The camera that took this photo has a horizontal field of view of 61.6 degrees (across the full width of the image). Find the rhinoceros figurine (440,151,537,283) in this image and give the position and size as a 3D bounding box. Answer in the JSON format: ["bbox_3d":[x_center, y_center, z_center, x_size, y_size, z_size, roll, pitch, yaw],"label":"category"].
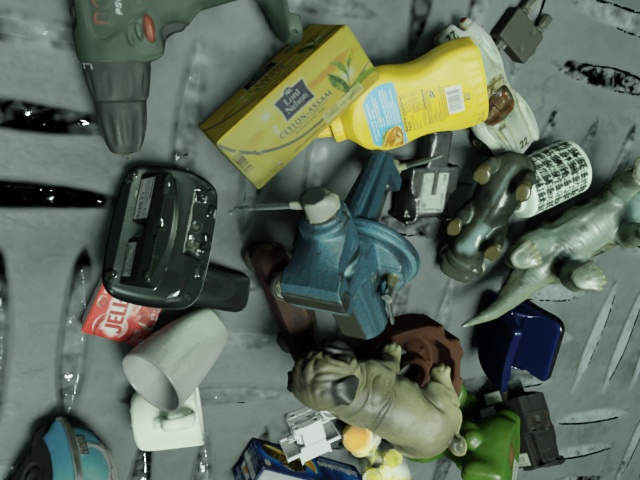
[{"bbox_3d":[0.207,-0.026,0.693,0.073,0.112,0.190,24,120,10],"label":"rhinoceros figurine"}]

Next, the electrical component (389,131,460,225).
[{"bbox_3d":[0.133,-0.081,0.678,0.075,0.048,0.119,-8,113,-21],"label":"electrical component"}]

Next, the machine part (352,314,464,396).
[{"bbox_3d":[0.123,0.191,0.776,0.179,0.056,0.179,-7,110,-20],"label":"machine part"}]

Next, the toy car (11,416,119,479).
[{"bbox_3d":[-0.289,0.286,0.618,0.103,0.109,0.161,19,112,-46],"label":"toy car"}]

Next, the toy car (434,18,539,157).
[{"bbox_3d":[0.203,-0.177,0.664,0.073,0.056,0.201,-45,121,-1],"label":"toy car"}]

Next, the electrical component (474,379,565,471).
[{"bbox_3d":[0.308,0.293,0.851,0.058,0.115,0.134,1,66,-29],"label":"electrical component"}]

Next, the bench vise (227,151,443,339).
[{"bbox_3d":[0.041,-0.014,0.576,0.223,0.129,0.240,54,48,-38],"label":"bench vise"}]

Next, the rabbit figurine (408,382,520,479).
[{"bbox_3d":[0.204,0.295,0.808,0.121,0.170,0.159,50,49,-47],"label":"rabbit figurine"}]

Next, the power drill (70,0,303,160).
[{"bbox_3d":[-0.125,-0.207,0.509,0.207,0.086,0.231,-13,112,-10],"label":"power drill"}]

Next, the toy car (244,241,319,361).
[{"bbox_3d":[-0.033,0.088,0.648,0.053,0.089,0.201,-31,122,-19],"label":"toy car"}]

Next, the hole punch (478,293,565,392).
[{"bbox_3d":[0.275,0.146,0.788,0.092,0.116,0.142,-11,117,-25],"label":"hole punch"}]

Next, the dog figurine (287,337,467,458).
[{"bbox_3d":[0.069,0.187,0.603,0.190,0.173,0.121,19,90,-57],"label":"dog figurine"}]

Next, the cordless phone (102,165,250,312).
[{"bbox_3d":[-0.133,0.008,0.590,0.184,0.089,0.146,22,72,-51],"label":"cordless phone"}]

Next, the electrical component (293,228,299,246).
[{"bbox_3d":[0.000,-0.003,0.654,0.078,0.045,0.102,13,105,-25],"label":"electrical component"}]

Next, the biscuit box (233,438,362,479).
[{"bbox_3d":[-0.022,0.350,0.776,0.202,0.063,0.059,29,97,-30],"label":"biscuit box"}]

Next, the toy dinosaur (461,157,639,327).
[{"bbox_3d":[0.369,0.001,0.766,0.405,0.192,0.131,-28,79,9],"label":"toy dinosaur"}]

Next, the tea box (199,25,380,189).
[{"bbox_3d":[-0.035,-0.141,0.555,0.169,0.098,0.068,-45,121,-3],"label":"tea box"}]

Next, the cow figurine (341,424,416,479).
[{"bbox_3d":[0.087,0.324,0.806,0.068,0.098,0.167,-34,101,-2],"label":"cow figurine"}]

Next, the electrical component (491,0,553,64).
[{"bbox_3d":[0.249,-0.254,0.673,0.063,0.021,0.094,34,94,-30],"label":"electrical component"}]

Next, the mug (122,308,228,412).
[{"bbox_3d":[-0.161,0.132,0.615,0.081,0.109,0.107,48,46,-2],"label":"mug"}]
